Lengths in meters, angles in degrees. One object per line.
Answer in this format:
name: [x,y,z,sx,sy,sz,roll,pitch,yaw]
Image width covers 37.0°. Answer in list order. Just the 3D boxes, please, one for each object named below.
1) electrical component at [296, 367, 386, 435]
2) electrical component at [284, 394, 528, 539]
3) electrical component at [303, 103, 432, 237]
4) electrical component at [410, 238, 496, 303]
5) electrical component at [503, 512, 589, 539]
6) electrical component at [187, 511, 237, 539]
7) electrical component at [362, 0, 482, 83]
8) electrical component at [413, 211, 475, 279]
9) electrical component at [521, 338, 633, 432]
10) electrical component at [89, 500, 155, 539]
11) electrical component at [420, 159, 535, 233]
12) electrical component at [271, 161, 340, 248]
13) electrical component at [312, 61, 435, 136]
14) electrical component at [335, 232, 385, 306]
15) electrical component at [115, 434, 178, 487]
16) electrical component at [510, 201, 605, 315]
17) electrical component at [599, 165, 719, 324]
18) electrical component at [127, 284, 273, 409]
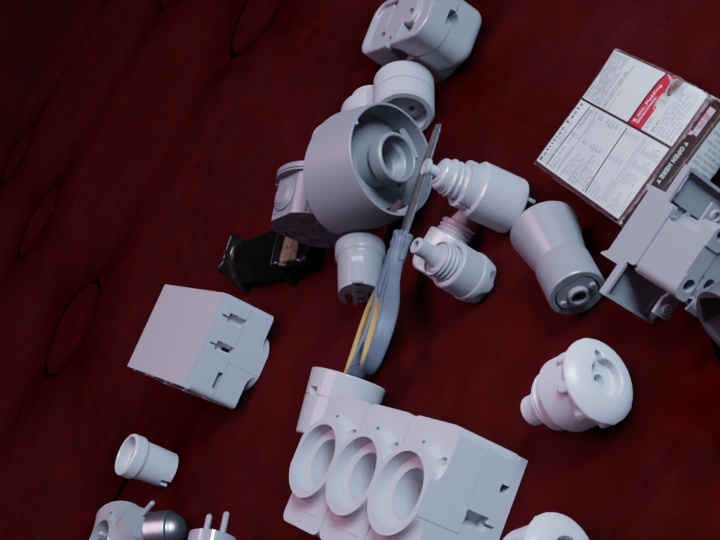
electrical component: [-0.015,0.100,0.762,0.055,0.055,0.047,-1,68,58]
electrical component: [0.020,0.135,0.664,0.150,0.062,0.089,3,68,59]
electrical component: [0.008,-0.079,0.841,0.064,0.099,0.099,-14,53,46]
electrical component: [0.060,-0.004,0.722,0.035,0.061,0.035,-39,35,35]
electrical component: [0.088,0.155,0.555,0.062,0.048,0.048,-38,35,48]
electrical component: [-0.113,0.216,0.800,0.138,0.052,0.073,-17,50,36]
electrical component: [0.054,-0.197,0.907,0.095,0.059,0.053,-3,62,58]
electrical component: [0.064,-0.022,0.761,0.061,0.035,0.035,-59,28,0]
electrical component: [0.114,0.068,0.589,0.062,0.048,0.048,-37,36,49]
electrical component: [-0.206,0.238,0.961,0.079,0.044,0.077,-49,31,22]
electrical component: [0.078,-0.055,0.729,0.040,0.078,0.040,-57,20,33]
electrical component: [-0.035,-0.055,0.907,0.080,0.080,0.051,-18,56,52]
electrical component: [0.009,-0.135,0.933,0.138,0.052,0.073,-37,36,38]
electrical component: [0.000,0.000,0.843,0.040,0.040,0.046,-34,44,41]
electrical component: [-0.198,0.179,0.999,0.040,0.046,0.040,-39,35,35]
electrical component: [0.121,-0.005,0.647,0.044,0.044,0.065,-47,36,25]
electrical component: [0.171,-0.008,0.567,0.081,0.042,0.064,-58,32,7]
electrical component: [-0.147,0.069,0.996,0.150,0.062,0.089,4,69,60]
